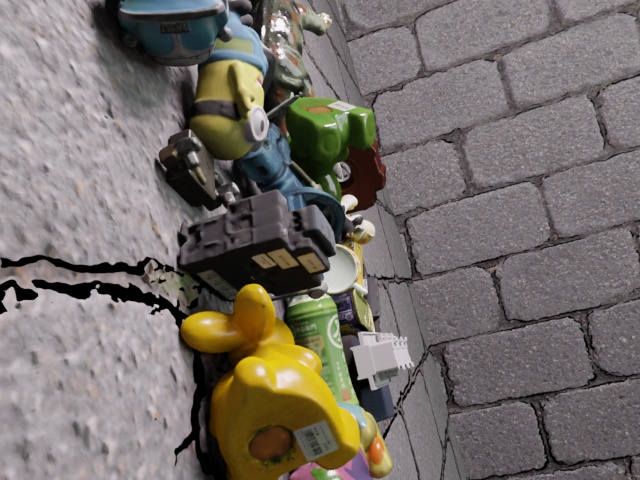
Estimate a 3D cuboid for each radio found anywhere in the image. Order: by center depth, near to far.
[{"bbox_3d":[0.056,0.229,0.861,0.229,0.073,0.131,42,34,-68],"label":"radio"}]

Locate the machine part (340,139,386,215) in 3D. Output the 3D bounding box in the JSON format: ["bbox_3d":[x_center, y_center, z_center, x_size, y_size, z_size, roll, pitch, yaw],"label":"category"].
[{"bbox_3d":[0.034,-0.124,0.979,0.056,0.179,0.179,-71,143,-64],"label":"machine part"}]

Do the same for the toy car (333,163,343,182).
[{"bbox_3d":[-0.002,-0.173,1.088,0.056,0.074,0.202,51,27,-58],"label":"toy car"}]

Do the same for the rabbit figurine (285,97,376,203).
[{"bbox_3d":[-0.013,-0.119,0.809,0.121,0.159,0.170,-34,137,-44],"label":"rabbit figurine"}]

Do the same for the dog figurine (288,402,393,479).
[{"bbox_3d":[-0.002,0.245,0.535,0.219,0.108,0.191,45,29,-57],"label":"dog figurine"}]

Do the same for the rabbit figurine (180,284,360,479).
[{"bbox_3d":[-0.059,0.123,0.496,0.162,0.122,0.173,58,5,-22],"label":"rabbit figurine"}]

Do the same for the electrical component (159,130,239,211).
[{"bbox_3d":[-0.120,-0.068,0.547,0.102,0.045,0.078,58,22,-49],"label":"electrical component"}]

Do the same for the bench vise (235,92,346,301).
[{"bbox_3d":[-0.037,-0.036,0.681,0.223,0.129,0.241,66,5,-47],"label":"bench vise"}]

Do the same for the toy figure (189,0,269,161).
[{"bbox_3d":[-0.104,-0.177,0.610,0.082,0.089,0.180,21,61,-67],"label":"toy figure"}]

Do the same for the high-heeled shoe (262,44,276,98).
[{"bbox_3d":[-0.141,-0.291,0.740,0.145,0.086,0.248,46,-12,14],"label":"high-heeled shoe"}]

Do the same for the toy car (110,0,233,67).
[{"bbox_3d":[-0.149,-0.230,0.538,0.102,0.109,0.162,96,-19,-47],"label":"toy car"}]

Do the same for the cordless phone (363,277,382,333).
[{"bbox_3d":[0.081,0.176,1.050,0.147,0.089,0.184,-88,169,-54],"label":"cordless phone"}]

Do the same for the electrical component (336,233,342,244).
[{"bbox_3d":[-0.002,-0.003,0.874,0.119,0.075,0.047,30,60,-65],"label":"electrical component"}]

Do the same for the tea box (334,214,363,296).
[{"bbox_3d":[0.037,0.030,1.021,0.170,0.068,0.098,-84,155,-55],"label":"tea box"}]

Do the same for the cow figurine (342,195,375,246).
[{"bbox_3d":[0.024,-0.041,0.927,0.167,0.068,0.098,37,28,-7],"label":"cow figurine"}]

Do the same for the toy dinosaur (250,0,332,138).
[{"bbox_3d":[-0.074,-0.314,0.897,0.192,0.131,0.405,22,59,-52],"label":"toy dinosaur"}]

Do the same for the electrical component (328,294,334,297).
[{"bbox_3d":[0.007,0.066,0.887,0.094,0.021,0.063,154,-81,-76],"label":"electrical component"}]

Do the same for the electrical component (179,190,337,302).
[{"bbox_3d":[-0.054,0.010,0.534,0.114,0.134,0.058,56,23,-58],"label":"electrical component"}]
